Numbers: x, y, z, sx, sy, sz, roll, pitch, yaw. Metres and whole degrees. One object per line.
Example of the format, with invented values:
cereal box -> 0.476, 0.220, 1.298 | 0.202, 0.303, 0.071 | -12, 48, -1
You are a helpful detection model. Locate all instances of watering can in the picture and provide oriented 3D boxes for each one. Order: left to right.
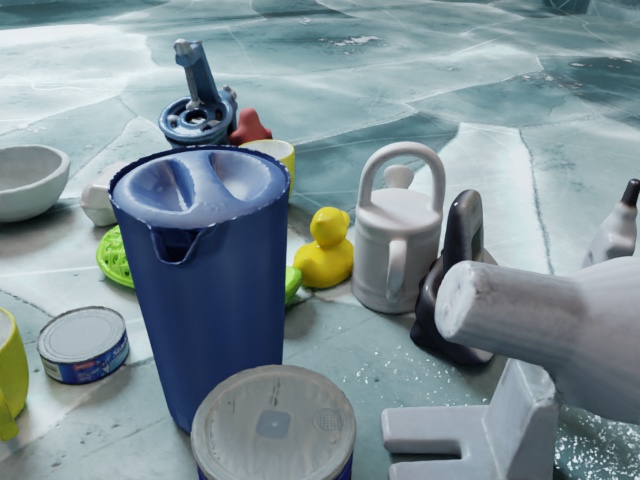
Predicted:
watering can -> 0.087, -0.025, 0.657 | 0.101, 0.194, 0.172 | -8, 34, -14

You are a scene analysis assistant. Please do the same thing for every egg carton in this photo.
egg carton -> -0.256, -0.061, 0.817 | 0.150, 0.069, 0.107 | 6, 33, 7

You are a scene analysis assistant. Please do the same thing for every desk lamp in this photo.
desk lamp -> 0.158, 0.108, 0.434 | 0.203, 0.214, 0.118 | -1, 33, -3

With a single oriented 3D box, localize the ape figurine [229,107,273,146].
ape figurine -> -0.120, -0.187, 0.998 | 0.078, 0.092, 0.076 | -4, 33, -8

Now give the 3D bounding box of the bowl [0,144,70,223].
bowl -> -0.440, -0.072, 0.823 | 0.167, 0.075, 0.167 | 1, 33, 0

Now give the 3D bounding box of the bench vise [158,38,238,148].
bench vise -> -0.203, -0.234, 0.950 | 0.121, 0.220, 0.207 | -1, 33, -3

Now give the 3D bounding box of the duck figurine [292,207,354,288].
duck figurine -> 0.007, 0.003, 0.712 | 0.077, 0.086, 0.105 | 19, 37, 25

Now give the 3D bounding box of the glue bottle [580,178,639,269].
glue bottle -> 0.319, 0.012, 0.627 | 0.037, 0.173, 0.078 | 8, 33, 10

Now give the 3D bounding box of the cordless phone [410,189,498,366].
cordless phone -> 0.160, 0.021, 0.596 | 0.094, 0.185, 0.148 | 15, 35, 21
